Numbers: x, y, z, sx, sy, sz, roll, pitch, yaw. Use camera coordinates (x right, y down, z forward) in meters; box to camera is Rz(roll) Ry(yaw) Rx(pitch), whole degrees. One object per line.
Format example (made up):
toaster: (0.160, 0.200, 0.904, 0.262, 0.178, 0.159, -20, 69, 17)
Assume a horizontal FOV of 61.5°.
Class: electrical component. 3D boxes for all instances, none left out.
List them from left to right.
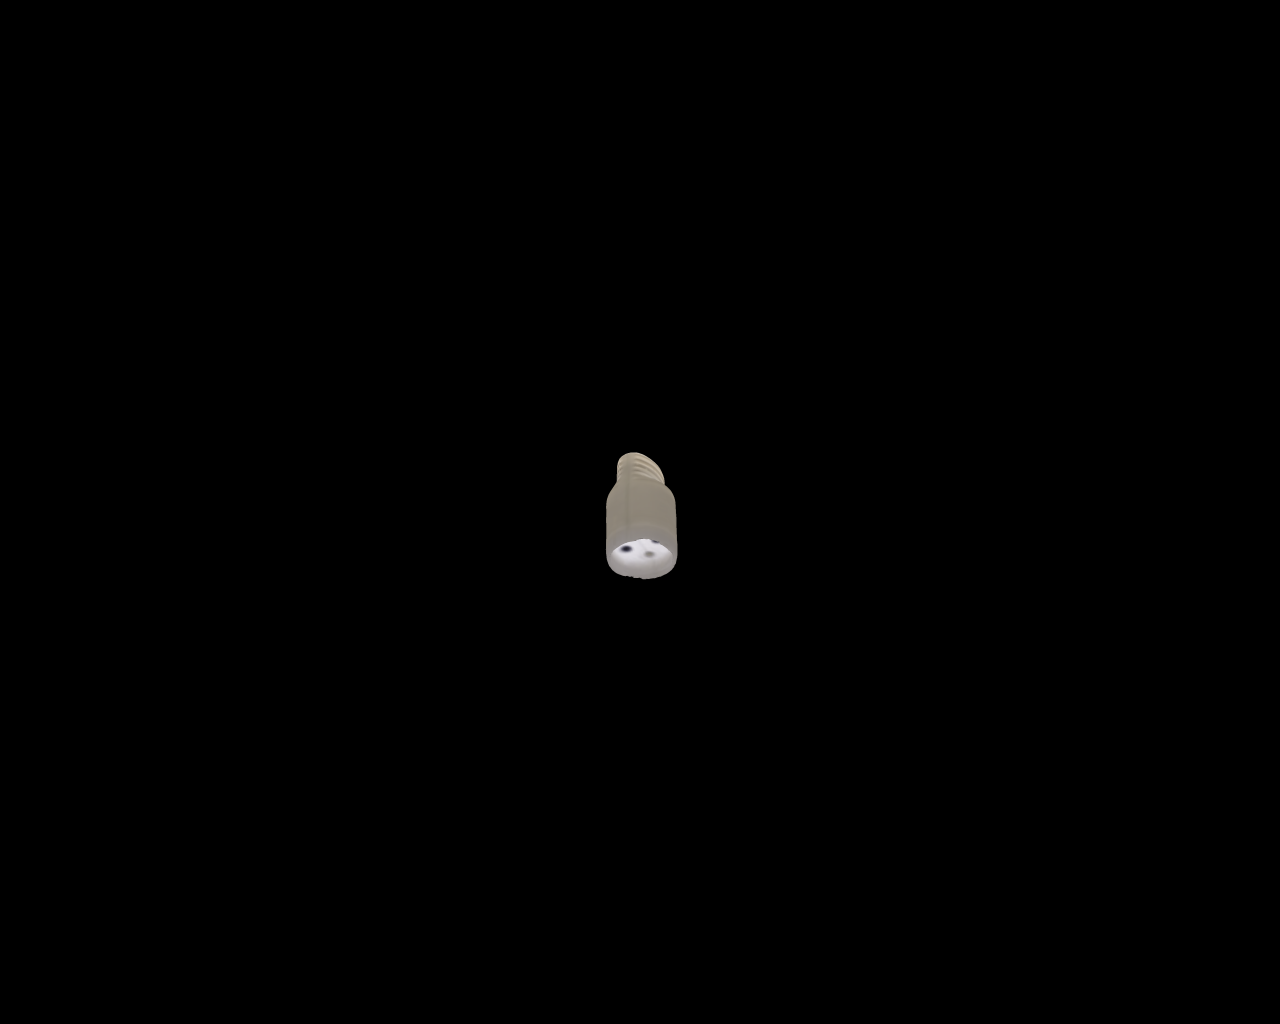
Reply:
electrical component: (0.001, -0.003, 0.650, 0.043, 0.081, 0.043, 0, -38, 0)
